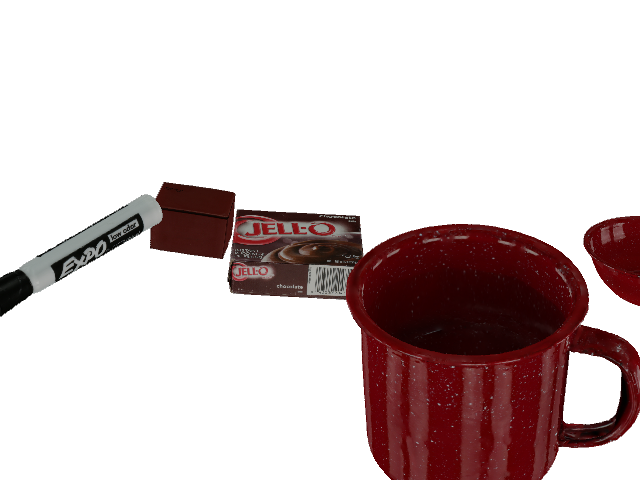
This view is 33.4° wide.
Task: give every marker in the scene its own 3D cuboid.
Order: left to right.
[{"bbox_3d":[-0.138,0.008,0.593,0.020,0.020,0.120,0,27,47],"label":"marker"}]

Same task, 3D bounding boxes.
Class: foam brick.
[{"bbox_3d":[-0.129,-0.021,1.081,0.078,0.051,0.053,9,32,3],"label":"foam brick"}]

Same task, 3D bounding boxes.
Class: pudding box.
[{"bbox_3d":[-0.020,0.011,0.915,0.113,0.039,0.090,5,30,-3],"label":"pudding box"}]

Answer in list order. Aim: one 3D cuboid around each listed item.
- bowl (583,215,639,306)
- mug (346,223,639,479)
[{"bbox_3d":[0.365,0.029,1.158,0.162,0.055,0.162,0,26,0],"label":"bowl"},{"bbox_3d":[0.070,0.053,0.429,0.117,0.081,0.093,7,34,17],"label":"mug"}]
